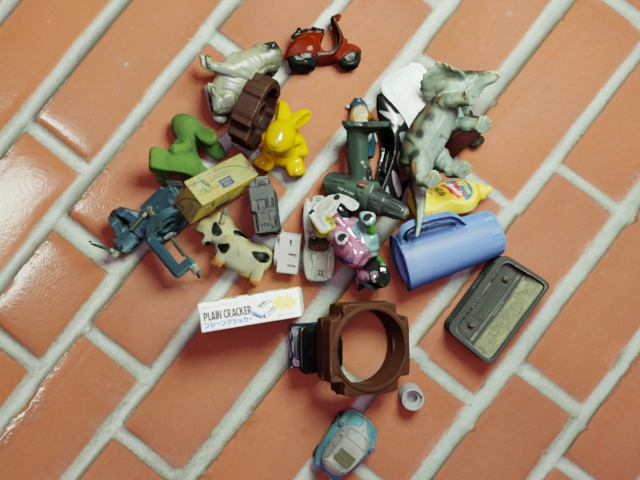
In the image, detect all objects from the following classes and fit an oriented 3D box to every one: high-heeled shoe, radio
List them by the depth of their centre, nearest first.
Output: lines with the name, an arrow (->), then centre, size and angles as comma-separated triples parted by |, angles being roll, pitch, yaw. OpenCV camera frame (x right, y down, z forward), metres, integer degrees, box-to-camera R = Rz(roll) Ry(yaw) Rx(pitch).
radio -> 0.399, 0.153, 1.232 | 0.131, 0.073, 0.229 | 37, 87, 2
high-heeled shoe -> 0.140, -0.197, 1.238 | 0.145, 0.086, 0.248 | -32, 106, -21

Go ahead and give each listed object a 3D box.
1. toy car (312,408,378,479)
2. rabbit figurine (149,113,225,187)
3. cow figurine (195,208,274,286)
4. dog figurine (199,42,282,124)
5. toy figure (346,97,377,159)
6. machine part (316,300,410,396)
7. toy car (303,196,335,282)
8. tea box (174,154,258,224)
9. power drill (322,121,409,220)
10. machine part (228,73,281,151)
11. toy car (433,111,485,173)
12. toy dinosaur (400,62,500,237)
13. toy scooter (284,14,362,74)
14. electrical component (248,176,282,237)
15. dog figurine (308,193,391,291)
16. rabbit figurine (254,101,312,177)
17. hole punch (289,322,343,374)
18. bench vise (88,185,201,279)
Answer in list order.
toy car -> 0.055, 0.465, 1.203 | 0.109, 0.103, 0.161 | 42, 86, 4
rabbit figurine -> -0.309, -0.220, 1.245 | 0.159, 0.121, 0.170 | 1, 72, 7
cow figurine -> -0.200, 0.010, 1.242 | 0.195, 0.085, 0.127 | 29, 81, -2
dog figurine -> -0.174, -0.372, 1.269 | 0.191, 0.121, 0.172 | -11, 122, -18
toy figure -> 0.100, -0.268, 1.272 | 0.064, 0.058, 0.154 | -4, 84, -29
machine part -> 0.097, 0.236, 1.190 | 0.201, 0.087, 0.201 | 1, 84, -23
toy car -> -0.003, -0.004, 1.255 | 0.074, 0.056, 0.201 | 0, 87, 1
tea box -> -0.233, -0.116, 1.206 | 0.068, 0.098, 0.169 | 50, 53, 2
power drill -> 0.109, -0.161, 1.190 | 0.232, 0.086, 0.207 | 15, 114, 41
machine part -> -0.149, -0.291, 1.220 | 0.056, 0.179, 0.179 | 26, 87, 3
toy car -> 0.298, -0.217, 1.259 | 0.202, 0.053, 0.089 | -40, 125, 0
toy dinosaur -> 0.244, -0.219, 1.159 | 0.131, 0.192, 0.404 | 28, 94, -32
toy scooter -> 0.005, -0.469, 1.276 | 0.184, 0.075, 0.135 | -3, 87, -3
electrical component -> -0.126, -0.077, 1.232 | 0.058, 0.115, 0.134 | -8, 88, -2
dog figurine -> 0.076, 0.018, 1.204 | 0.108, 0.219, 0.192 | -40, 49, -13
rabbit figurine -> -0.076, -0.226, 1.213 | 0.122, 0.173, 0.162 | 23, 91, 6
hole punch -> -0.012, 0.244, 1.235 | 0.116, 0.092, 0.142 | 1, 83, -28
bench vise -> -0.369, 0.001, 1.226 | 0.223, 0.128, 0.241 | -41, 78, -6
